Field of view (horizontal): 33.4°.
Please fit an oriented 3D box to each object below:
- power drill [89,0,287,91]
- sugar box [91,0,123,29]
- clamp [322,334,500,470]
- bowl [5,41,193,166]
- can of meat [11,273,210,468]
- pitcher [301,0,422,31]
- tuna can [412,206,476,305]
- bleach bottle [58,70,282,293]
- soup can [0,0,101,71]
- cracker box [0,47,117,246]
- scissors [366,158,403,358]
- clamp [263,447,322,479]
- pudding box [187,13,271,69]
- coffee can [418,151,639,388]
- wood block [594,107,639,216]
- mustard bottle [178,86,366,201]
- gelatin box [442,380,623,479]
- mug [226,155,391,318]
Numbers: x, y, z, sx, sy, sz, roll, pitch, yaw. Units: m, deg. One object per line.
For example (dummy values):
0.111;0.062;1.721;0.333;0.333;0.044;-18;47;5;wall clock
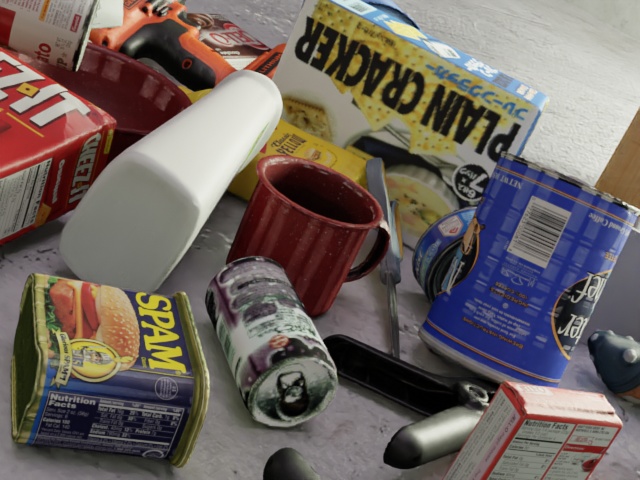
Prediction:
-0.110;-0.190;1.004;0.188;0.057;0.184;29;49;10;power drill
-0.263;-0.207;0.901;0.176;0.048;0.093;16;19;25;sugar box
0.086;0.112;0.650;0.171;0.039;0.120;16;25;-19;clamp
-0.179;-0.098;0.808;0.162;0.055;0.162;20;24;-10;bowl
-0.109;0.064;0.542;0.083;0.057;0.102;11;27;-22;can of meat
0.044;-0.217;1.201;0.145;0.149;0.243;5;24;-7;pitcher
0.116;0.019;0.814;0.086;0.086;0.034;14;28;-24;tuna can
-0.082;-0.055;0.732;0.068;0.103;0.250;38;27;-4;bleach bottle
-0.214;-0.169;0.766;0.102;0.069;0.068;18;25;-13;soup can
-0.247;-0.059;0.613;0.164;0.072;0.213;33;31;13;cracker box
0.048;0.003;0.798;0.016;0.096;0.201;-12;21;9;scissors
0.046;0.177;0.481;0.164;0.036;0.210;21;24;-8;clamp
-0.108;-0.198;1.102;0.090;0.039;0.113;35;27;19;pudding box
0.142;0.023;0.732;0.103;0.140;0.103;23;6;-3;coffee can
0.302;-0.040;0.962;0.091;0.206;0.090;35;26;22;wood block
-0.059;-0.074;0.867;0.192;0.058;0.096;29;39;10;mustard bottle
0.115;0.122;0.595;0.073;0.089;0.030;11;28;-29;gelatin box
-0.005;0.001;0.739;0.117;0.082;0.093;8;29;-33;mug
